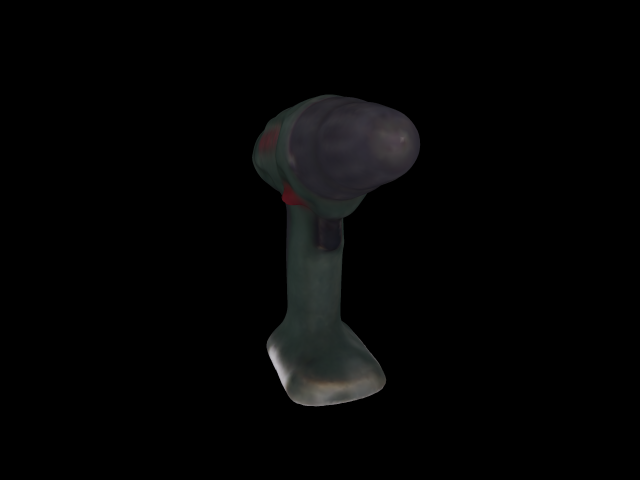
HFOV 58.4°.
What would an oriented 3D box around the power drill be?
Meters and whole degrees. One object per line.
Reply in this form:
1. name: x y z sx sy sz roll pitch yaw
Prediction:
1. power drill: 0.004 0.001 0.400 0.076 0.208 0.229 -7 21 -18
